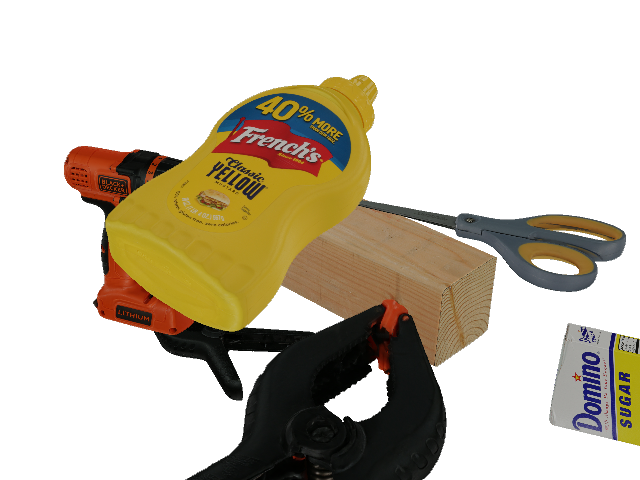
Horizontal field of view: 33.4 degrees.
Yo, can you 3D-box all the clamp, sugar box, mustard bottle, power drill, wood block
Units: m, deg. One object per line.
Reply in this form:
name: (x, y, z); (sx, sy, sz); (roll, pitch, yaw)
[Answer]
clamp: (0.007, 0.091, 0.399); (0.120, 0.039, 0.171); (27, 50, 19)
sugar box: (0.303, 0.141, 0.970); (0.176, 0.093, 0.048); (10, 22, 13)
clamp: (-0.125, 0.123, 1.259); (0.210, 0.036, 0.164); (14, 24, 25)
mustard bottle: (-0.026, -0.038, 0.616); (0.096, 0.058, 0.191); (28, 54, 23)
power drill: (-0.167, 0.000, 1.078); (0.185, 0.188, 0.057); (12, 29, 22)
wood block: (0.062, 0.032, 1.072); (0.206, 0.091, 0.090); (26, 38, 35)

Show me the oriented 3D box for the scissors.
scissors: (0.110, 0.000, 0.749); (0.202, 0.016, 0.096); (5, 30, 11)
